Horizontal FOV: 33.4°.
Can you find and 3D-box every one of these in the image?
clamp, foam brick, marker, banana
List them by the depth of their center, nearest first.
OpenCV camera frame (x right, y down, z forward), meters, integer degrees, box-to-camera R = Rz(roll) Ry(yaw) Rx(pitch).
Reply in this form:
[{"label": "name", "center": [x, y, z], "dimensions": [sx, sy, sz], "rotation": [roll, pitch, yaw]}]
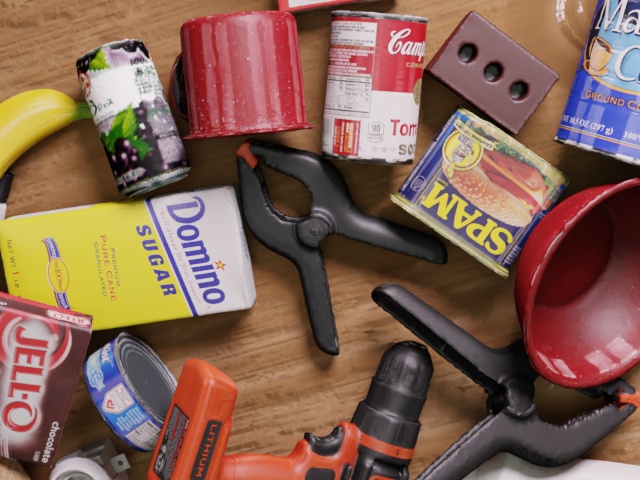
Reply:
[{"label": "foam brick", "center": [0.120, -0.118, 0.753], "dimensions": [0.078, 0.051, 0.053], "rotation": [35, 98, -2]}, {"label": "clamp", "center": [0.131, 0.124, 0.762], "dimensions": [0.209, 0.036, 0.164], "rotation": [10, 72, -15]}, {"label": "banana", "center": [-0.238, -0.042, 0.764], "dimensions": [0.070, 0.037, 0.197], "rotation": [30, 73, 17]}, {"label": "clamp", "center": [-0.005, 0.001, 0.785], "dimensions": [0.171, 0.039, 0.120], "rotation": [39, 95, -2]}, {"label": "marker", "center": [-0.252, 0.001, 0.808], "dimensions": [0.020, 0.020, 0.121], "rotation": [14, 99, 1]}]

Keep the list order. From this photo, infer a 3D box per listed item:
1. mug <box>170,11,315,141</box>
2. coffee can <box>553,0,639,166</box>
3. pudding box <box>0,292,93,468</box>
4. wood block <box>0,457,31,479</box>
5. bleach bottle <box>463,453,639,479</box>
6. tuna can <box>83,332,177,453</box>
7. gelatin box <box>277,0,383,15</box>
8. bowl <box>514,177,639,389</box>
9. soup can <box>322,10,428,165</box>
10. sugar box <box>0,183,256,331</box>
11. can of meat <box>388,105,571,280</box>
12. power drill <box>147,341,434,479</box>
[{"label": "mug", "center": [-0.062, -0.114, 0.752], "dimensions": [0.117, 0.093, 0.081], "rotation": [0, 98, 42]}, {"label": "coffee can", "center": [0.228, -0.120, 0.720], "dimensions": [0.103, 0.103, 0.140], "rotation": [16, 99, 1]}, {"label": "pudding box", "center": [-0.219, 0.097, 0.761], "dimensions": [0.090, 0.039, 0.113], "rotation": [16, 104, -12]}, {"label": "wood block", "center": [-0.297, 0.250, 0.785], "dimensions": [0.206, 0.090, 0.090], "rotation": [-31, 94, 24]}, {"label": "bleach bottle", "center": [0.217, 0.204, 0.790], "dimensions": [0.251, 0.068, 0.102], "rotation": [17, 98, 3]}, {"label": "tuna can", "center": [-0.135, 0.113, 0.784], "dimensions": [0.034, 0.086, 0.086], "rotation": [-34, 95, 9]}, {"label": "gelatin box", "center": [0.010, -0.203, 0.758], "dimensions": [0.089, 0.030, 0.073], "rotation": [-8, 97, 6]}, {"label": "bowl", "center": [0.191, 0.022, 0.746], "dimensions": [0.161, 0.055, 0.162], "rotation": [-14, 121, -25]}, {"label": "soup can", "center": [0.037, -0.107, 0.751], "dimensions": [0.068, 0.068, 0.102], "rotation": [5, 99, 2]}, {"label": "sugar box", "center": [-0.141, 0.016, 0.791], "dimensions": [0.176, 0.048, 0.093], "rotation": [-9, 98, 6]}, {"label": "can of meat", "center": [0.115, -0.035, 0.764], "dimensions": [0.102, 0.057, 0.084], "rotation": [35, 96, -3]}, {"label": "power drill", "center": [-0.016, 0.143, 0.763], "dimensions": [0.187, 0.057, 0.184], "rotation": [19, 90, -26]}]
